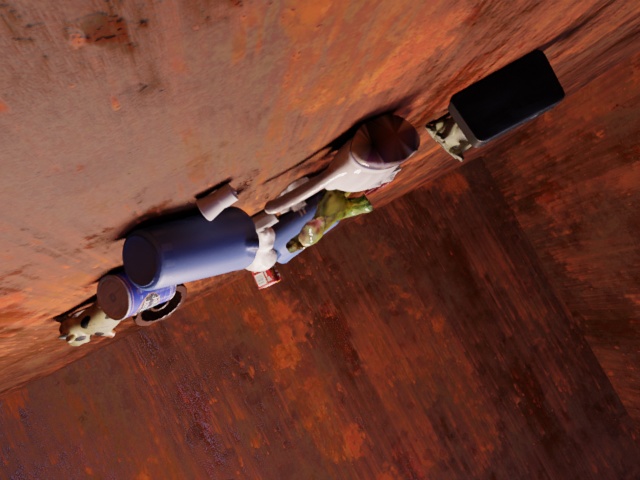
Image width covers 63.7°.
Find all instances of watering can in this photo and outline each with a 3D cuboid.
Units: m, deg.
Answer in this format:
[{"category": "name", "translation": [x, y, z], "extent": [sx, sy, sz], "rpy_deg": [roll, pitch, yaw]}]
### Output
[{"category": "watering can", "translation": [0.061, -0.147, 1.042], "extent": [0.351, 0.104, 0.221], "rpy_deg": [-27, 175, -25]}]

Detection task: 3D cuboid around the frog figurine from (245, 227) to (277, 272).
[{"category": "frog figurine", "translation": [-0.178, 0.022, 1.463], "extent": [0.124, 0.137, 0.157], "rpy_deg": [-44, -176, -24]}]

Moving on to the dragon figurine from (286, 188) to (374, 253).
[{"category": "dragon figurine", "translation": [0.004, -0.064, 1.271], "extent": [0.242, 0.122, 0.412], "rpy_deg": [-38, -175, 4]}]
